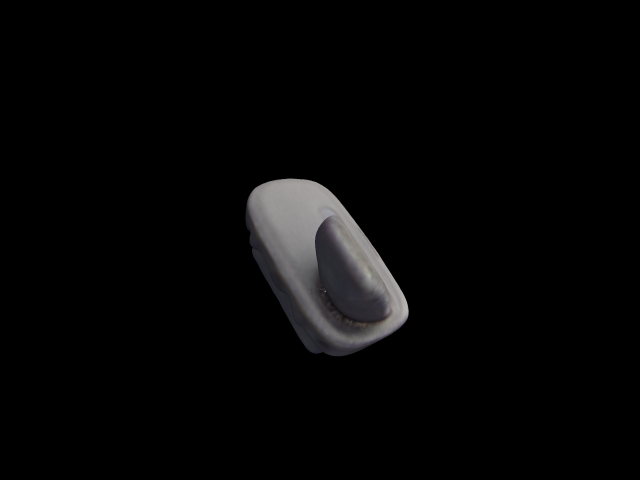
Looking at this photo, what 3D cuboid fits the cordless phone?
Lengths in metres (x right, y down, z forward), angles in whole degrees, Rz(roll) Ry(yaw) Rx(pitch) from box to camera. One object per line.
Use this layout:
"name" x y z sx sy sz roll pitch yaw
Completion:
"cordless phone" 0.004 0.001 0.400 0.094 0.185 0.147 -33 73 -11
